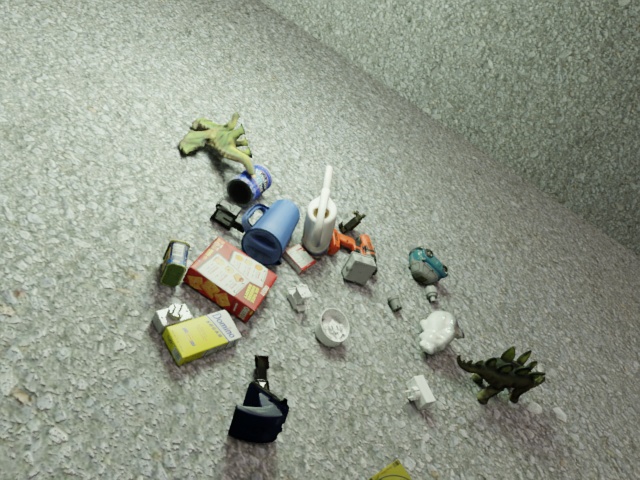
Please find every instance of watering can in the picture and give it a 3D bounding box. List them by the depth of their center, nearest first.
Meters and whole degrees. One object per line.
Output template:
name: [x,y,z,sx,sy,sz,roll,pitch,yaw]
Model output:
watering can: [0.005,-0.088,1.748,0.104,0.219,0.356,12,39,-1]

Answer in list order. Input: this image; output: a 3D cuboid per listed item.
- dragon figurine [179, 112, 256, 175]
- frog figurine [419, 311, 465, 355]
dragon figurine: [-0.371,-0.334,1.821,0.243,0.119,0.420,-12,42,-8]
frog figurine: [0.376,0.300,1.681,0.160,0.121,0.138,-12,23,-34]
